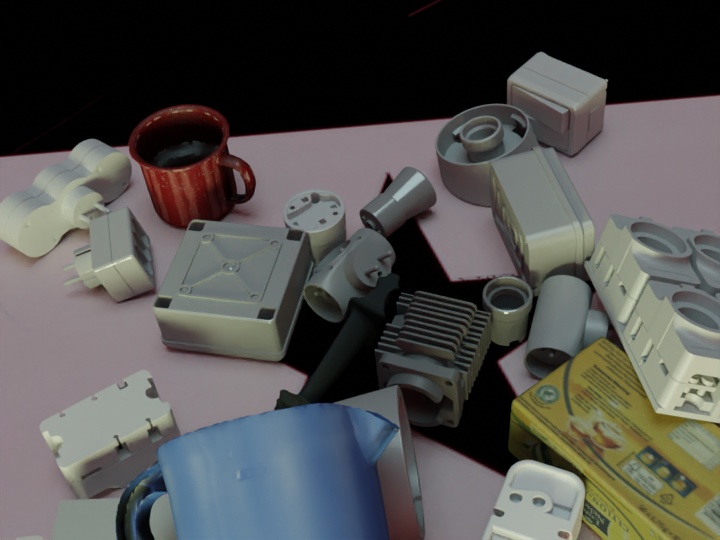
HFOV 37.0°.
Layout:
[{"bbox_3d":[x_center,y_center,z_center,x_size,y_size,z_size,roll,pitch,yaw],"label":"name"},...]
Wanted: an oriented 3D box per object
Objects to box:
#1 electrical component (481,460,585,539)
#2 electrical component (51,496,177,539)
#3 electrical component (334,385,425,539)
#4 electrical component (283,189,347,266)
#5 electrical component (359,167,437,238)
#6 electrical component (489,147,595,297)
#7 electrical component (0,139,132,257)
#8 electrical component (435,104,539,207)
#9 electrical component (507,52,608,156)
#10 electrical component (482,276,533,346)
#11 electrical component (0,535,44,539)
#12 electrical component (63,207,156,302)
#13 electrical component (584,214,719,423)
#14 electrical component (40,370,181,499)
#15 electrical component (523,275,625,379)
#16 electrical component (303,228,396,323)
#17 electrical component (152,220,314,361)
[{"bbox_3d":[0.115,0.186,0.727,0.054,0.059,0.095,15,51,19],"label":"electrical component"},{"bbox_3d":[-0.163,0.233,0.715,0.089,0.061,0.150,-3,47,4],"label":"electrical component"},{"bbox_3d":[0.006,0.139,0.755,0.060,0.108,0.108,-10,47,5],"label":"electrical component"},{"bbox_3d":[-0.039,-0.037,0.959,0.055,0.047,0.055,-3,47,4],"label":"electrical component"},{"bbox_3d":[0.032,-0.058,0.976,0.065,0.044,0.044,-40,55,-21],"label":"electrical component"},{"bbox_3d":[0.155,-0.042,0.921,0.057,0.078,0.113,-15,48,-3],"label":"electrical component"},{"bbox_3d":[-0.265,-0.062,1.006,0.074,0.052,0.138,28,56,28],"label":"electrical component"},{"bbox_3d":[0.122,-0.108,1.012,0.099,0.064,0.099,-13,41,12],"label":"electrical component"},{"bbox_3d":[0.181,-0.161,1.038,0.096,0.061,0.061,31,58,30],"label":"electrical component"},{"bbox_3d":[0.120,0.034,0.876,0.040,0.046,0.040,-3,47,4],"label":"electrical component"},{"bbox_3d":[-0.255,0.223,0.739,0.089,0.055,0.050,-7,47,0],"label":"electrical component"},{"bbox_3d":[-0.229,-0.007,0.955,0.077,0.047,0.065,-21,47,4],"label":"electrical component"},{"bbox_3d":[0.251,0.031,0.802,0.105,0.060,0.186,10,31,-13],"label":"electrical component"},{"bbox_3d":[-0.187,0.128,0.818,0.089,0.055,0.050,-27,50,-18],"label":"electrical component"},{"bbox_3d":[0.177,0.049,0.857,0.079,0.044,0.077,9,49,15],"label":"electrical component"},{"bbox_3d":[0.000,0.000,0.905,0.044,0.079,0.077,49,59,-11],"label":"electrical component"},{"bbox_3d":[-0.105,0.016,0.912,0.109,0.056,0.108,6,48,12],"label":"electrical component"}]
